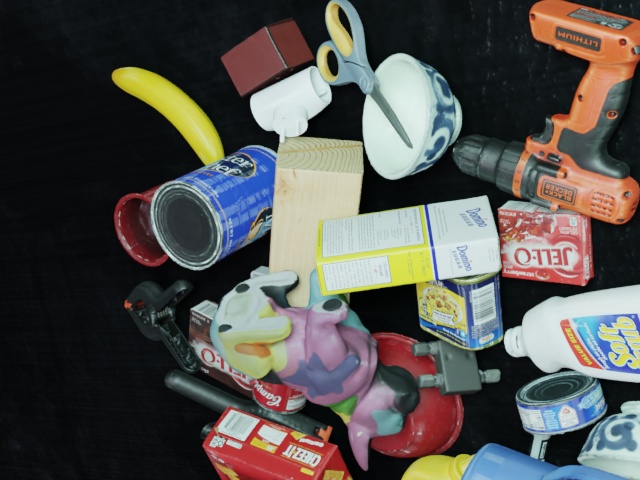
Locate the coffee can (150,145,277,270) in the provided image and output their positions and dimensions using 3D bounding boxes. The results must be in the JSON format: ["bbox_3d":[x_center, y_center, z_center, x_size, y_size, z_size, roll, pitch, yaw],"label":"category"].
[{"bbox_3d":[-0.105,-0.038,1.198,0.103,0.140,0.103,16,119,31],"label":"coffee can"}]

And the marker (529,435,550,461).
[{"bbox_3d":[0.231,0.247,1.154,0.020,0.020,0.121,22,122,28],"label":"marker"}]

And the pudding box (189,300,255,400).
[{"bbox_3d":[-0.113,0.138,1.351,0.114,0.039,0.090,25,125,26],"label":"pudding box"}]

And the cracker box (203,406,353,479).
[{"bbox_3d":[-0.034,0.312,1.301,0.164,0.072,0.213,14,141,32],"label":"cracker box"}]

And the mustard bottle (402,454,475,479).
[{"bbox_3d":[0.132,0.302,1.228,0.096,0.058,0.192,42,129,7],"label":"mustard bottle"}]

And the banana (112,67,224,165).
[{"bbox_3d":[-0.175,-0.149,1.269,0.198,0.037,0.070,47,129,10],"label":"banana"}]

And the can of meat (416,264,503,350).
[{"bbox_3d":[0.142,0.058,1.097,0.102,0.057,0.084,26,130,53],"label":"can of meat"}]

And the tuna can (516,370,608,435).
[{"bbox_3d":[0.240,0.161,1.065,0.086,0.085,0.034,-11,102,40],"label":"tuna can"}]

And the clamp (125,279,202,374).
[{"bbox_3d":[-0.202,0.088,1.368,0.172,0.039,0.120,26,117,47],"label":"clamp"}]

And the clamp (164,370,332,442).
[{"bbox_3d":[-0.085,0.232,1.352,0.210,0.036,0.164,12,149,15],"label":"clamp"}]

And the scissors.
[{"bbox_3d":[0.039,-0.151,1.070,0.096,0.016,0.202,-54,49,53],"label":"scissors"}]

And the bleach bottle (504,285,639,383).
[{"bbox_3d":[0.291,0.095,1.013,0.251,0.067,0.102,-11,103,42],"label":"bleach bottle"}]

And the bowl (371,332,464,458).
[{"bbox_3d":[0.080,0.189,1.219,0.162,0.055,0.162,16,120,31],"label":"bowl"}]

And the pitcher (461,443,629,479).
[{"bbox_3d":[0.259,0.291,1.068,0.243,0.144,0.149,21,90,24],"label":"pitcher"}]

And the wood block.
[{"bbox_3d":[-0.008,0.001,1.157,0.091,0.090,0.206,5,117,0],"label":"wood block"}]

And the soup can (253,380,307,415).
[{"bbox_3d":[-0.039,0.149,1.282,0.069,0.068,0.102,29,125,23],"label":"soup can"}]

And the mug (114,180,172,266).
[{"bbox_3d":[-0.200,-0.025,1.315,0.117,0.081,0.093,-2,109,37],"label":"mug"}]

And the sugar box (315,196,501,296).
[{"bbox_3d":[0.085,0.005,1.054,0.176,0.093,0.048,-6,119,5],"label":"sugar box"}]

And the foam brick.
[{"bbox_3d":[-0.057,-0.196,1.148,0.078,0.052,0.051,-25,94,42],"label":"foam brick"}]

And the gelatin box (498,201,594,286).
[{"bbox_3d":[0.221,0.003,1.044,0.089,0.030,0.073,7,114,35],"label":"gelatin box"}]

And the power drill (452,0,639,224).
[{"bbox_3d":[0.215,-0.119,0.976,0.185,0.057,0.188,20,124,25],"label":"power drill"}]
